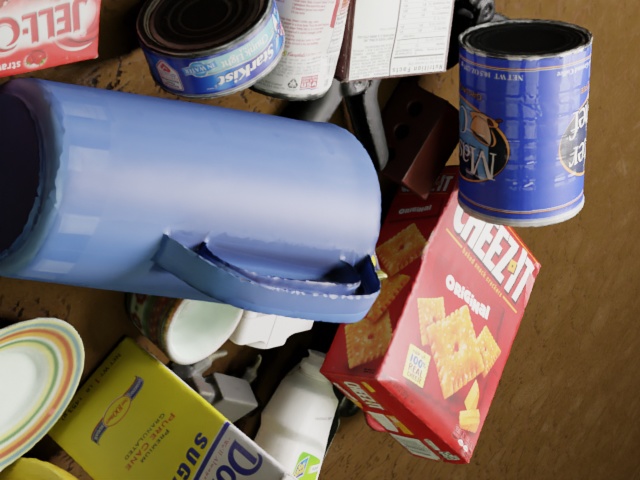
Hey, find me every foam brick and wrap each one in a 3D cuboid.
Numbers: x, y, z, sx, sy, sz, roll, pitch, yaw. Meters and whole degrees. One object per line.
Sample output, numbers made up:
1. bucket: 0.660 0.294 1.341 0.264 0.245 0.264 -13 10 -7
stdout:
1. foam brick: 0.078 -0.084 0.892 0.051 0.053 0.078 24 97 -57

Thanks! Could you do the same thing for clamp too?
1. clamp: 0.128 -0.189 0.879 0.209 0.036 0.164 -38 143 -23
2. clamp: 0.025 -0.118 0.803 0.120 0.039 0.172 -4 121 -49

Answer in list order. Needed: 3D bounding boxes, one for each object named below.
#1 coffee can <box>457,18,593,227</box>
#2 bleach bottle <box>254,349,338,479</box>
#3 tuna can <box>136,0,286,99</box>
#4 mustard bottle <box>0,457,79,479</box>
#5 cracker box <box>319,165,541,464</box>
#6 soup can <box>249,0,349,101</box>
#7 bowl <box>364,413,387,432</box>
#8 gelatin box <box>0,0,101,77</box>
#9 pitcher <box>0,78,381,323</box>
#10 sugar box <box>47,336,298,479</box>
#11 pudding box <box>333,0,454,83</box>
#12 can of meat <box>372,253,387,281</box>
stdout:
1. coffee can: 0.161 -0.094 0.850 0.102 0.103 0.140 -27 124 -38
2. bleach bottle: -0.038 0.215 0.916 0.102 0.068 0.251 13 98 -69
3. tuna can: -0.066 -0.125 0.638 0.086 0.086 0.034 -42 143 -22
4. mustard bottle: -0.159 0.218 0.800 0.058 0.096 0.191 -62 149 -13
5. cracker box: 0.105 0.066 0.940 0.164 0.072 0.213 46 59 -39
6. soup can: -0.016 -0.151 0.697 0.068 0.069 0.102 -20 133 -43
7. bowl: 0.081 0.109 1.058 0.161 0.055 0.162 -33 140 -33
8. gelatin box: -0.158 -0.127 0.567 0.089 0.030 0.073 -21 134 -42
9. pitcher: -0.081 -0.019 0.642 0.242 0.149 0.145 6 77 -46
10. sugar box: -0.103 0.153 0.745 0.093 0.176 0.048 -51 146 -10
11. pudding box: 0.050 -0.169 0.740 0.089 0.039 0.113 -11 120 -32
12. can of meat: -0.005 0.001 0.808 0.058 0.084 0.101 -23 170 40
